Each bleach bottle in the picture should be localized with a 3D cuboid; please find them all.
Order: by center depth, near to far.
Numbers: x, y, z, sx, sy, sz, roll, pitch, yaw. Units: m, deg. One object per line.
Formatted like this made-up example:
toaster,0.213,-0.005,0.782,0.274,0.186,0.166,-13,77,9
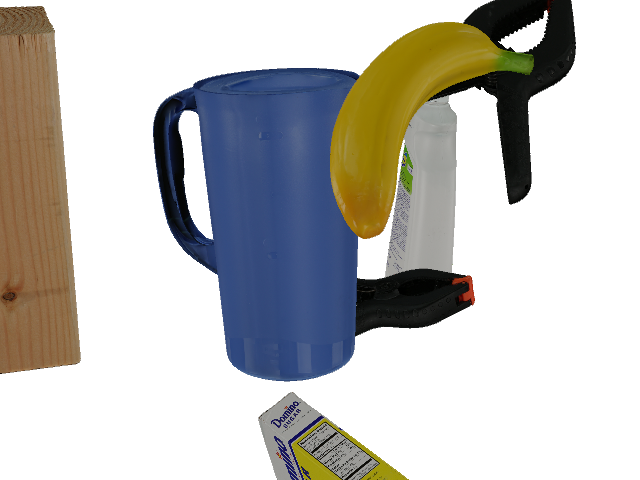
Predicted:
bleach bottle,0.120,-0.052,1.206,0.068,0.251,0.102,-2,24,-13

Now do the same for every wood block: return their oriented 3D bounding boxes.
wood block,-0.202,-0.030,0.647,0.090,0.206,0.090,-6,23,-17

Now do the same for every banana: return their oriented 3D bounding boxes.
banana,0.050,-0.074,0.582,0.070,0.037,0.197,26,48,21

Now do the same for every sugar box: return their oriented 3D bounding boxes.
sugar box,0.026,0.202,0.850,0.048,0.093,0.176,-36,43,-28

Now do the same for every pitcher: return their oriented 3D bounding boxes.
pitcher,-0.039,-0.016,0.864,0.144,0.243,0.149,-12,20,-30

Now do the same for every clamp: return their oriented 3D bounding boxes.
clamp,0.140,-0.124,0.821,0.165,0.209,0.036,37,-22,28
clamp,0.057,0.064,1.005,0.172,0.039,0.120,-6,34,17
